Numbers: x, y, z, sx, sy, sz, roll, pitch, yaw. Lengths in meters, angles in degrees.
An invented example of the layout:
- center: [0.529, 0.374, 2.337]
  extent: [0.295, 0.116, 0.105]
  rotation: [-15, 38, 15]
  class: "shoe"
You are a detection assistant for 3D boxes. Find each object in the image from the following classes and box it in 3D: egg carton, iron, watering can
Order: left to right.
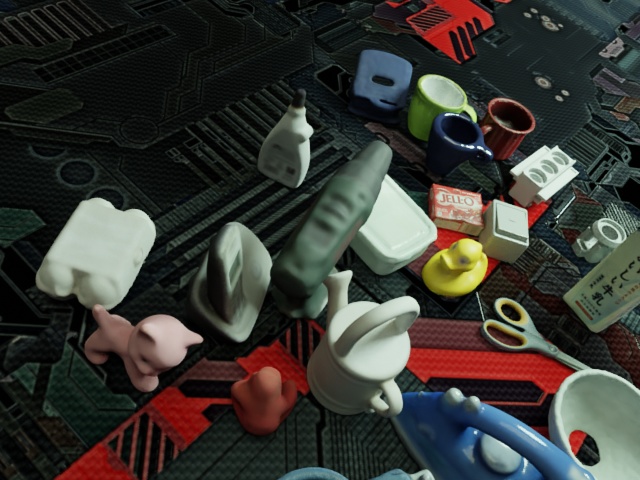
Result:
- center: [-0.276, 0.018, 0.719]
  extent: [0.107, 0.069, 0.150]
  rotation: [17, 51, -4]
  class: "egg carton"
- center: [0.048, 0.117, 0.666]
  extent: [0.172, 0.194, 0.101]
  rotation: [42, 54, 16]
  class: "watering can"
- center: [0.199, 0.239, 0.656]
  extent: [0.258, 0.141, 0.119]
  rotation: [35, 52, 10]
  class: "iron"

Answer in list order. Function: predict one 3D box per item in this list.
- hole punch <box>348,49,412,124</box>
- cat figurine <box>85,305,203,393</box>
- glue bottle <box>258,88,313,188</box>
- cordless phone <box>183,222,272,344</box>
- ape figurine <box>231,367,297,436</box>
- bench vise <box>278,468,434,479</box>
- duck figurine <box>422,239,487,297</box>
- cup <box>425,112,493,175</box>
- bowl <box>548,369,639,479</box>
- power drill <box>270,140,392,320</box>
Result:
- center: [0.112, -0.280, 1.048]
  extent: [0.109, 0.091, 0.101]
  rotation: [12, 52, -8]
  class: "hole punch"
- center: [-0.200, 0.111, 0.642]
  extent: [0.127, 0.117, 0.067]
  rotation: [27, 51, 4]
  class: "cat figurine"
- center: [-0.044, -0.155, 0.853]
  extent: [0.078, 0.173, 0.037]
  rotation: [27, 51, 4]
  class: "glue bottle"
- center: [-0.102, 0.025, 0.693]
  extent: [0.094, 0.185, 0.147]
  rotation: [17, 51, -4]
  class: "cordless phone"
- center: [-0.063, 0.176, 0.653]
  extent: [0.078, 0.092, 0.076]
  rotation: [19, 51, -3]
  class: "ape figurine"
- center: [0.023, 0.251, 0.541]
  extent: [0.208, 0.219, 0.121]
  rotation: [-31, 68, -33]
  class: "bench vise"
- center: [0.211, 0.032, 0.850]
  extent: [0.105, 0.086, 0.077]
  rotation: [-12, 59, -24]
  class: "duck figurine"
- center: [0.233, -0.151, 0.987]
  extent: [0.117, 0.095, 0.092]
  rotation: [36, 52, 11]
  class: "cup"
- center: [0.359, 0.258, 0.734]
  extent: [0.167, 0.074, 0.167]
  rotation: [9, 52, -11]
  class: "bowl"
- center: [0.007, 0.003, 0.729]
  extent: [0.075, 0.208, 0.230]
  rotation: [30, 51, 6]
  class: "power drill"
